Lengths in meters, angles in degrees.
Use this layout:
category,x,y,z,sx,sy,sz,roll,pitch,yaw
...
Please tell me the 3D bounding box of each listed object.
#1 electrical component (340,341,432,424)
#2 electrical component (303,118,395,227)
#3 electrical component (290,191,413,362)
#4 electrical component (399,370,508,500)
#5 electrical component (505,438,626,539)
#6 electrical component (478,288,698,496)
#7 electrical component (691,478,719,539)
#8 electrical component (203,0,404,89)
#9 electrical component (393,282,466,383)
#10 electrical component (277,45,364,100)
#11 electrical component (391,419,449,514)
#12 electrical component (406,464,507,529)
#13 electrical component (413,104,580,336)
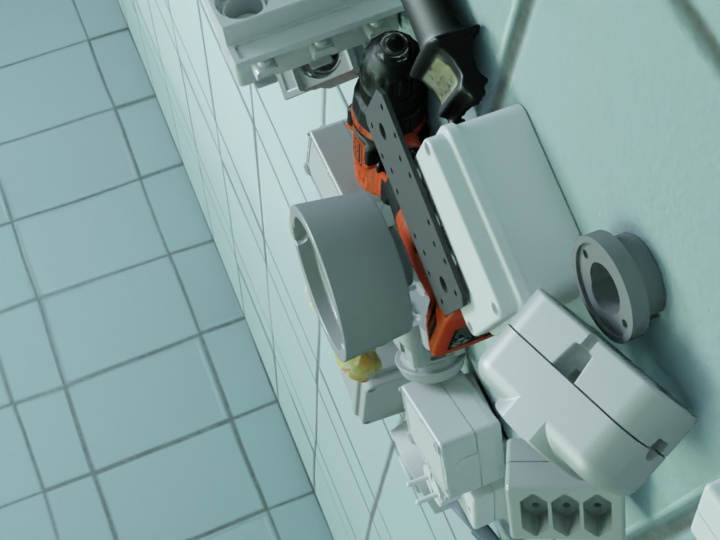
category,x,y,z,sx,sy,sz,roll,pitch,yaw
electrical component,0.027,0.092,0.998,0.113,0.078,0.057,94,156,-65
electrical component,-0.004,-0.082,0.882,0.061,0.061,0.096,104,142,-66
electrical component,0.000,0.000,0.705,0.108,0.060,0.108,162,90,-80
electrical component,0.075,0.124,0.865,0.096,0.061,0.061,-125,19,-52
electrical component,0.121,0.115,0.636,0.076,0.066,0.047,-78,-19,-50
electrical component,0.107,0.062,0.527,0.054,0.059,0.095,31,-169,-49
electrical component,0.171,0.122,0.434,0.076,0.047,0.065,83,163,-50
electrical component,-0.036,-0.173,0.717,0.063,0.121,0.078,82,164,-58
electrical component,0.053,0.052,0.854,0.078,0.058,0.057,-129,25,-59
electrical component,-0.022,-0.160,0.804,0.064,0.081,0.042,-21,-87,-72
electrical component,0.073,0.180,1.028,0.099,0.064,0.099,61,180,0
electrical component,0.077,0.174,0.903,0.047,0.076,0.083,82,164,-47
electrical component,0.076,-0.025,0.604,0.078,0.057,0.113,119,130,-76
